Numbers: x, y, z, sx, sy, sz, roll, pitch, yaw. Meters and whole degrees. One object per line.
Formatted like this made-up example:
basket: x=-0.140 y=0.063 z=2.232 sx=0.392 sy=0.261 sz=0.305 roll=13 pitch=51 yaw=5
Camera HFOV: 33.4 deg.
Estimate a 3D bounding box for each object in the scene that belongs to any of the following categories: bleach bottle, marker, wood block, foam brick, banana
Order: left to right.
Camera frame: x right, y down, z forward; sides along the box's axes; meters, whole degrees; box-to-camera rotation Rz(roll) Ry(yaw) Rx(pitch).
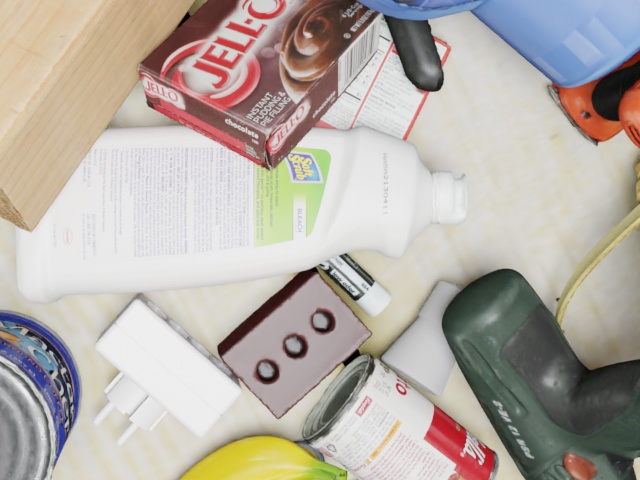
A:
wood block: x=-0.140 y=-0.121 z=0.563 sx=0.091 sy=0.090 sz=0.206 roll=28 pitch=72 yaw=10
banana: x=-0.076 y=0.179 z=0.639 sx=0.198 sy=0.070 sz=0.037 roll=-43 pitch=138 yaw=5
bleach bottle: x=-0.042 y=-0.015 z=0.612 sx=0.251 sy=0.068 sz=0.102 roll=0 pitch=90 yaw=1
foam brick: x=-0.017 y=0.061 z=0.645 sx=0.078 sy=0.051 sz=0.053 roll=-42 pitch=97 yaw=-3
marker: x=-0.004 y=0.001 z=0.660 sx=0.121 sy=0.020 sz=0.020 roll=44 pitch=87 yaw=-8

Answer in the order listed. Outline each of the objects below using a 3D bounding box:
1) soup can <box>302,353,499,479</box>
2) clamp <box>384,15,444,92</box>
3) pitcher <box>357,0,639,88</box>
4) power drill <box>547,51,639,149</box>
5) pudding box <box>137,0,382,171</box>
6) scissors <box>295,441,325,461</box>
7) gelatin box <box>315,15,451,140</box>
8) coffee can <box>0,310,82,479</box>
soup can: x=0.048 y=0.126 z=0.649 sx=0.102 sy=0.068 sz=0.068 roll=39 pitch=87 yaw=-7
clamp: x=0.046 y=-0.211 z=0.642 sx=0.210 sy=0.036 sz=0.164 roll=46 pitch=70 yaw=-1
pitcher: x=0.078 y=-0.189 z=0.564 sx=0.242 sy=0.145 sz=0.149 roll=41 pitch=119 yaw=-9
power drill: x=0.218 y=-0.116 z=0.598 sx=0.184 sy=0.188 sz=0.057 roll=-41 pitch=96 yaw=-2
pudding box: x=-0.032 y=-0.102 z=0.598 sx=0.090 sy=0.039 sz=0.113 roll=29 pitch=59 yaw=20
scissors: x=-0.013 y=0.228 z=0.672 sx=0.096 sy=0.016 sz=0.202 roll=9 pitch=92 yaw=-8
gelatin box: x=0.028 y=-0.097 z=0.654 sx=0.073 sy=0.030 sz=0.089 roll=27 pitch=87 yaw=-9
coffee can: x=-0.187 y=0.097 z=0.580 sx=0.102 sy=0.140 sz=0.103 roll=0 pitch=93 yaw=-7
